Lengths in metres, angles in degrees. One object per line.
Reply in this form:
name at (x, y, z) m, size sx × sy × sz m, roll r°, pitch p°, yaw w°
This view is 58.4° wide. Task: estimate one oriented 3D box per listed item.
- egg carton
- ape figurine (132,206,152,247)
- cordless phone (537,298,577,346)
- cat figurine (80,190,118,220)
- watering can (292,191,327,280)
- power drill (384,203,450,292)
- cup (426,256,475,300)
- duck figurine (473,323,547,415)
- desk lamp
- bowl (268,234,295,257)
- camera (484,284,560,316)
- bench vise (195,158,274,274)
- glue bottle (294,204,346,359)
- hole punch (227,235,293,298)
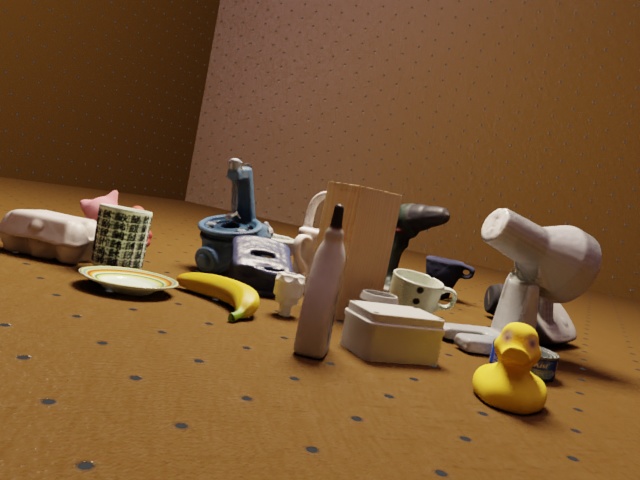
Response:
egg carton at (-0.433, -0.008, 0.927) m, size 0.150 × 0.069 × 0.107 m, roll 11°, pitch 4°, yaw 7°
ape figurine at (-0.375, -0.024, 1.151) m, size 0.078 × 0.092 × 0.076 m, roll 10°, pitch 4°, yaw -13°
cordless phone at (0.409, 0.091, 1.017) m, size 0.093 × 0.185 × 0.148 m, roll 14°, pitch 5°, yaw 41°
cat figurine at (-0.392, -0.034, 1.071) m, size 0.127 × 0.118 × 0.067 m, roll 13°, pitch 5°, yaw 28°
watering can at (0.008, 0.003, 1.089) m, size 0.100 × 0.194 × 0.173 m, roll 12°, pitch 4°, yaw 12°
power drill at (0.183, 0.016, 1.300) m, size 0.076 × 0.208 × 0.228 m, roll 7°, pitch 5°, yaw -43°
cup at (0.299, 0.093, 1.341) m, size 0.117 × 0.095 × 0.092 m, roll 13°, pitch 5°, yaw 29°
duck figurine at (0.210, 0.131, 0.618) m, size 0.077 × 0.086 × 0.105 m, roll 13°, pitch 4°, yaw 21°
desk lamp at (0.305, 0.067, 0.870) m, size 0.204 × 0.213 × 0.117 m, roll 9°, pitch 4°, yaw -21°
bowl at (-0.135, 0.022, 1.303) m, size 0.167 × 0.075 × 0.167 m, roll 11°, pitch 4°, yaw -1°
camera at (0.417, 0.123, 1.206) m, size 0.137 × 0.101 × 0.143 m, roll 11°, pitch 4°, yaw -3°
bench vise at (-0.162, -0.046, 1.127) m, size 0.121 × 0.220 × 0.208 m, roll 12°, pitch 4°, yaw 8°
glue bottle at (0.007, 0.044, 0.658) m, size 0.037 × 0.173 × 0.078 m, roll 11°, pitch 4°, yaw 8°
hole punch at (-0.098, 0.044, 0.971) m, size 0.109 × 0.091 × 0.101 m, roll 10°, pitch 4°, yaw -16°
